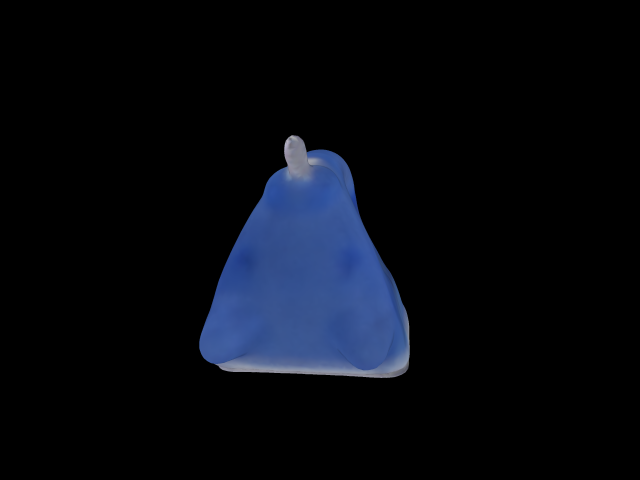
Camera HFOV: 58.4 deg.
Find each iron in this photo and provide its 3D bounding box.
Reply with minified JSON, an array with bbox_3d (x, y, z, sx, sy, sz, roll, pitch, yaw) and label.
[{"bbox_3d":[0.004,0.001,0.400,0.118,0.141,0.258,1,9,8],"label":"iron"}]
